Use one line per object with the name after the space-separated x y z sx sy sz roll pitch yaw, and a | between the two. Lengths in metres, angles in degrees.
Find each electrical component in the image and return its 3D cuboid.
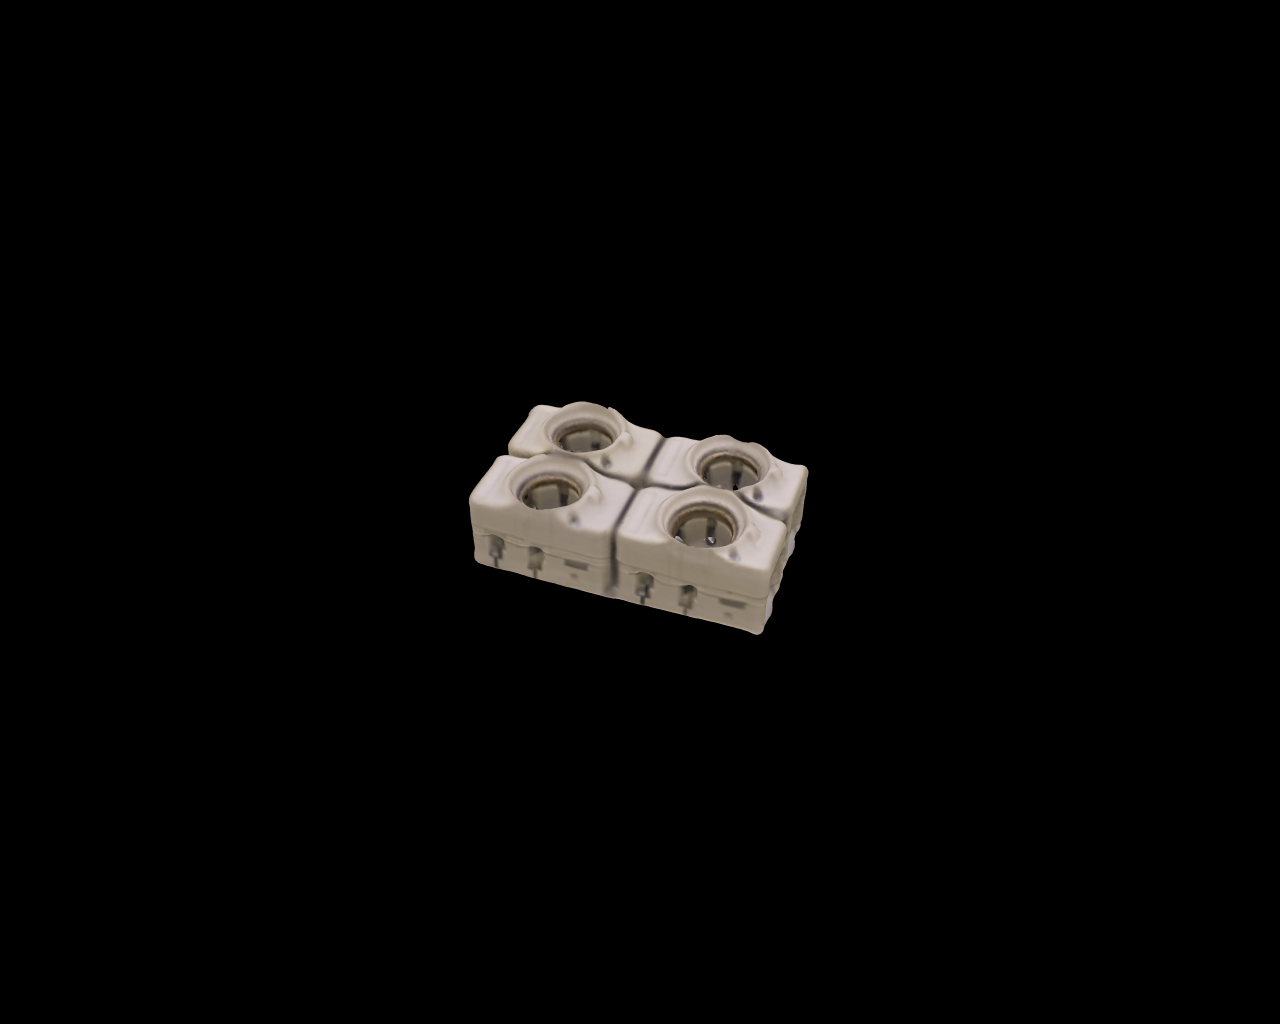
0.001 -0.003 0.650 0.186 0.060 0.106 14 44 15 | electrical component
